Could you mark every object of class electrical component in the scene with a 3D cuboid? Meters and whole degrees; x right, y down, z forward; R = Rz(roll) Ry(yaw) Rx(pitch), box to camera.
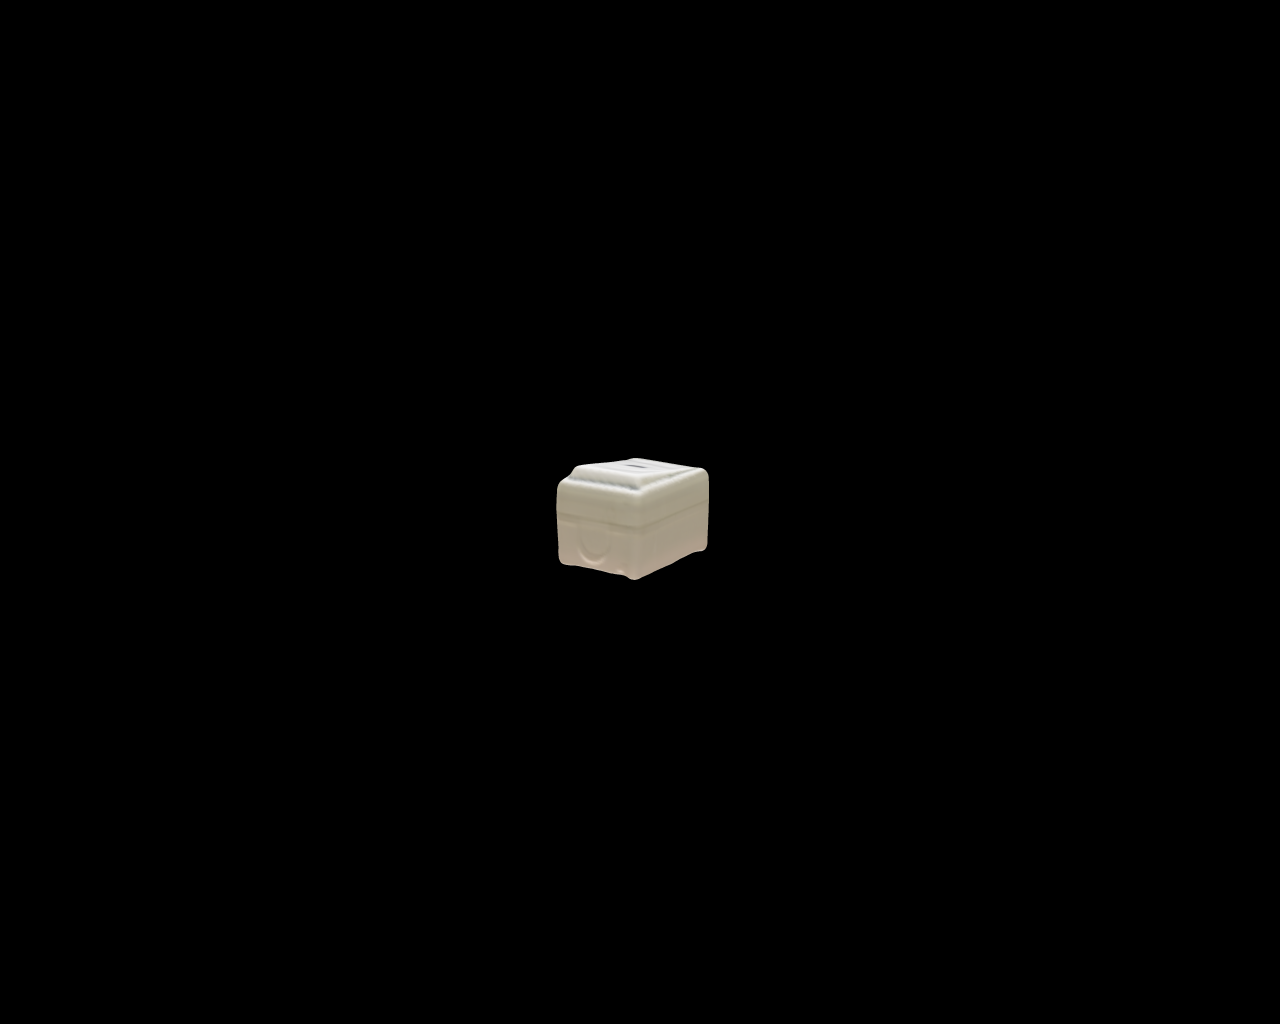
[{"bbox_3d":[0.001,-0.003,0.650,0.062,0.061,0.096,11,19,34],"label":"electrical component"}]
